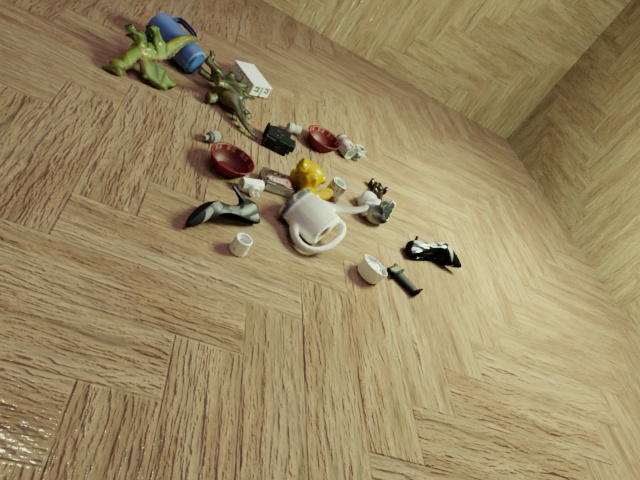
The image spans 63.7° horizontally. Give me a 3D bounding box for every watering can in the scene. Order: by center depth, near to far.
[{"bbox_3d":[0.005,-0.087,1.737,0.354,0.225,0.102,-40,-11,-42],"label":"watering can"}]

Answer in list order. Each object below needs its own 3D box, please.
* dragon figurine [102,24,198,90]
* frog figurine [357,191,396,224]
[{"bbox_3d":[-0.607,-0.671,1.923,0.413,0.243,0.121,-14,-2,-41],"label":"dragon figurine"},{"bbox_3d":[0.203,-0.128,2.029,0.160,0.121,0.139,14,25,38],"label":"frog figurine"}]
